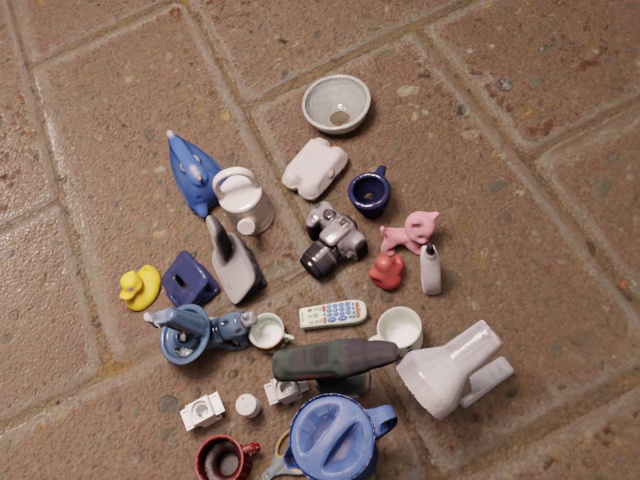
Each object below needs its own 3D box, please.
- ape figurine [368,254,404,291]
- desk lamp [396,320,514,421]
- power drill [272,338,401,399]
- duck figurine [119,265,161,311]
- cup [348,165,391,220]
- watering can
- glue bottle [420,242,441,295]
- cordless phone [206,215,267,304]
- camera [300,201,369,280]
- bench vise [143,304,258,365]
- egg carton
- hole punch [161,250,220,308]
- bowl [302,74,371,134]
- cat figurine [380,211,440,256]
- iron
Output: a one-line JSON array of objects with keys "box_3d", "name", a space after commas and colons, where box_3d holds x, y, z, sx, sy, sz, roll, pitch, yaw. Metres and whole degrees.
[{"box_3d": [0.136, 0.059, 1.177, 0.077, 0.092, 0.076, -11, 63, 5], "name": "ape figurine"}, {"box_3d": [0.241, 0.225, 1.007, 0.203, 0.214, 0.117, -34, 63, -7], "name": "desk lamp"}, {"box_3d": [0.036, 0.232, 1.043, 0.229, 0.209, 0.075, -6, 63, 7], "name": "power drill"}, {"box_3d": [-0.402, 0.096, 1.259, 0.077, 0.086, 0.105, 18, 68, 18], "name": "duck figurine"}, {"box_3d": [0.117, -0.098, 1.257, 0.091, 0.095, 0.118, 22, 70, 20], "name": "cup"}, {"box_3d": [-0.167, -0.090, 1.247, 0.101, 0.194, 0.172, -35, 63, -8], "name": "watering can"}, {"box_3d": [0.215, 0.045, 1.124, 0.037, 0.173, 0.078, -9, 63, 6], "name": "glue bottle"}, {"box_3d": [-0.190, 0.039, 1.193, 0.094, 0.185, 0.147, -31, 63, -6], "name": "cordless phone"}, {"box_3d": [0.011, 0.004, 1.221, 0.137, 0.101, 0.143, -43, 65, -12], "name": "camera"}, {"box_3d": [-0.239, 0.160, 1.122, 0.207, 0.220, 0.121, -30, 63, -5], "name": "bench vise"}, {"box_3d": [-0.010, -0.164, 1.326, 0.107, 0.069, 0.150, 31, 73, 22], "name": "egg carton"}, {"box_3d": [-0.285, 0.094, 1.236, 0.101, 0.091, 0.108, -42, 64, -11], "name": "hole punch"}, {"box_3d": [0.044, -0.315, 1.388, 0.167, 0.075, 0.167, -4, 63, 8], "name": "bowl"}, {"box_3d": [0.186, -0.020, 1.192, 0.127, 0.118, 0.067, -5, 63, 8], "name": "cat figurine"}, {"box_3d": [-0.309, -0.183, 1.348, 0.119, 0.142, 0.257, -35, 63, -7], "name": "iron"}]
